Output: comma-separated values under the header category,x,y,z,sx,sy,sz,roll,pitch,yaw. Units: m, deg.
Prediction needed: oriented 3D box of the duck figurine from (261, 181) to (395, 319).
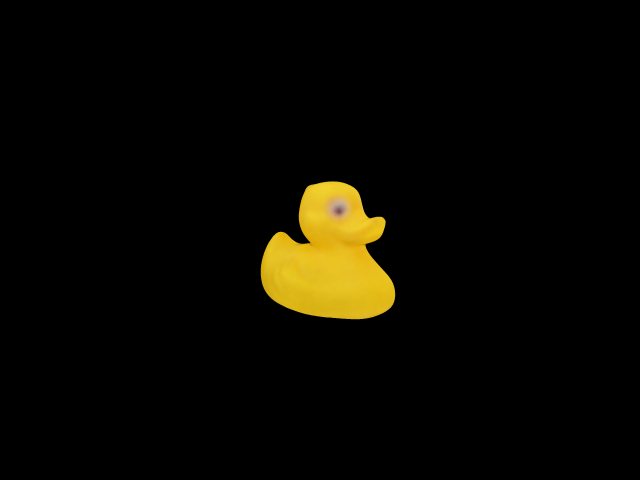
category,x,y,z,sx,sy,sz,roll,pitch,yaw
duck figurine,0.004,0.001,0.400,0.104,0.086,0.078,11,17,38
